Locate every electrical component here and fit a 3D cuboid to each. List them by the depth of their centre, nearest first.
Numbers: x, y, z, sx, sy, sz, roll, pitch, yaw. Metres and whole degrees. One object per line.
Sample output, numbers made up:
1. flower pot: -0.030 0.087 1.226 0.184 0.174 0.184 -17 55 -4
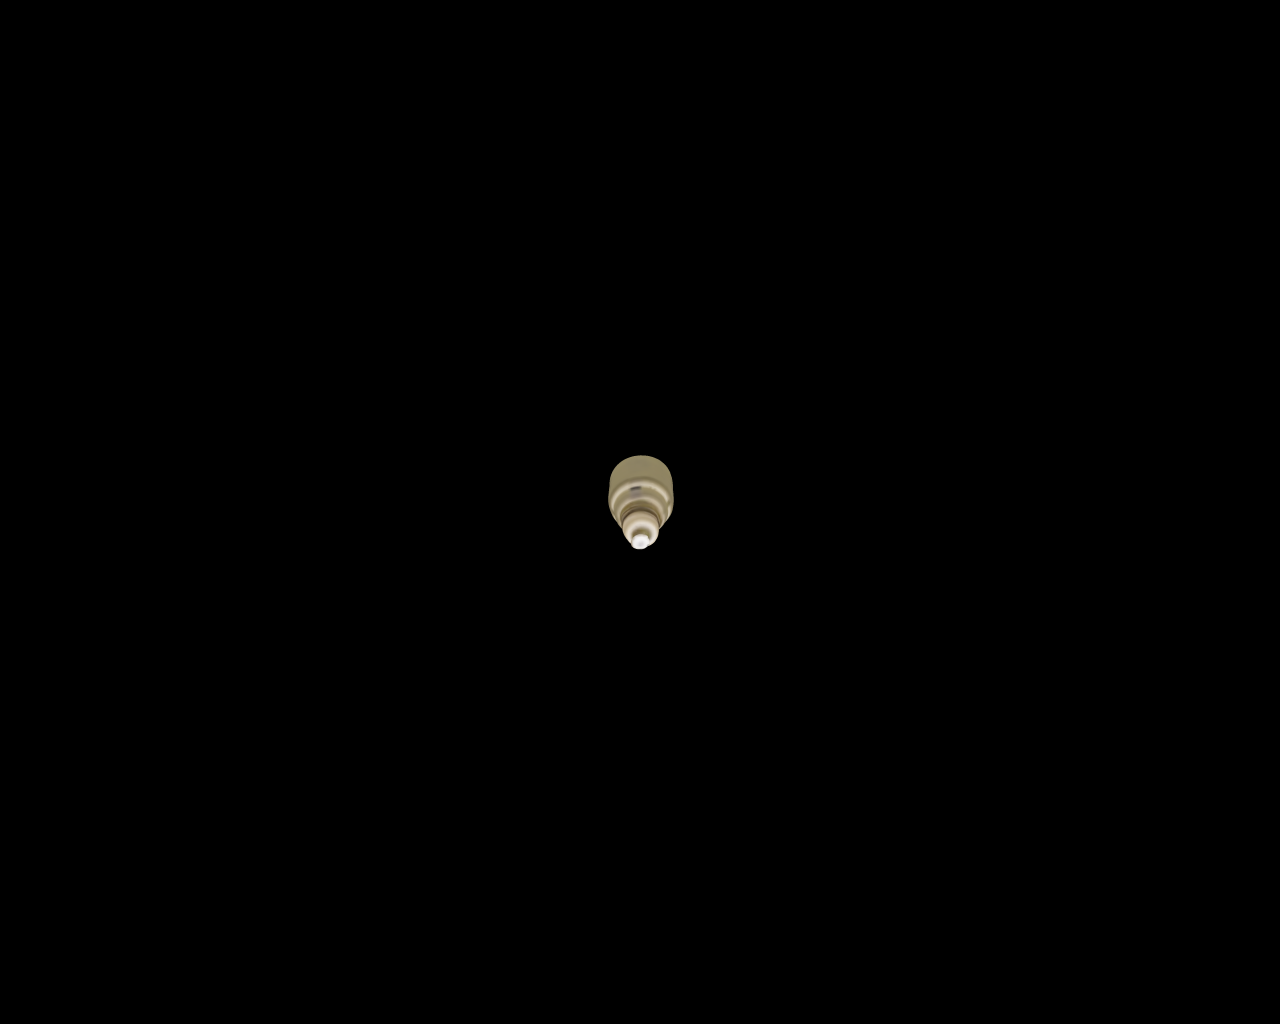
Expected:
1. electrical component: 0.001 -0.003 0.650 0.040 0.040 0.078 0 34 0
